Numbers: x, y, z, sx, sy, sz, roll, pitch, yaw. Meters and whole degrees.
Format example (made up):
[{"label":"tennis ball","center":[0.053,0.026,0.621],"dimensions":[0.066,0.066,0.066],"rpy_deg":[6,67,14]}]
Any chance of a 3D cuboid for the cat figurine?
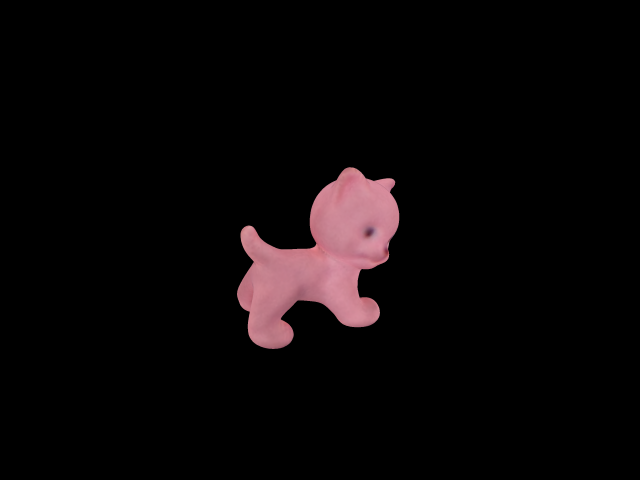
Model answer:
[{"label":"cat figurine","center":[0.004,0.001,0.400],"dimensions":[0.128,0.118,0.067],"rpy_deg":[-12,33,-19]}]
